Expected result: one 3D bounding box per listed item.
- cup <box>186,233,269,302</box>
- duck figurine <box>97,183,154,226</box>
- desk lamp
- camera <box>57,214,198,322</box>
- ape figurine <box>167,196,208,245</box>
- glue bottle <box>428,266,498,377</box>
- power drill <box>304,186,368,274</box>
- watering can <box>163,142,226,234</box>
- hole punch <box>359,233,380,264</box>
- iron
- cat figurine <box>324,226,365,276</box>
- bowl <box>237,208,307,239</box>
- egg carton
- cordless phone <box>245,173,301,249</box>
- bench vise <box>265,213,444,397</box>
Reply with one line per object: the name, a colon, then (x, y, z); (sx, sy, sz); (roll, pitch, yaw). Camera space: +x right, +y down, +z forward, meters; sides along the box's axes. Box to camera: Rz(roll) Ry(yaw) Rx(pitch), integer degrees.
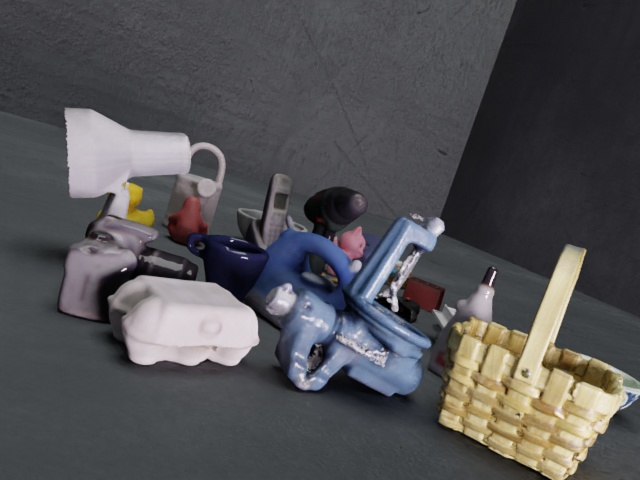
cup: (-0.139, 0.045, 0.801); (0.117, 0.095, 0.092); (18, 8, 2)
duck figurine: (-0.358, -0.064, 1.077); (0.105, 0.086, 0.077); (11, 11, -41)
desk lamp: (-0.279, -0.066, 0.817); (0.204, 0.213, 0.117); (14, 9, -27)
camera: (-0.218, 0.035, 0.684); (0.137, 0.101, 0.143); (17, 8, -9)
ape figurine: (-0.255, -0.040, 1.120); (0.078, 0.092, 0.076); (18, 8, -3)
glue bottle: (0.214, 0.118, 0.806); (0.077, 0.173, 0.037); (24, 10, 37)
power drill: (0.009, 0.004, 0.996); (0.076, 0.208, 0.229); (15, 9, -18)
watering can: (-0.256, -0.109, 1.217); (0.101, 0.194, 0.172); (9, 12, -45)
hole punch: (0.108, 0.029, 1.448); (0.101, 0.091, 0.108); (9, 12, -46)
iron: (0.001, 0.063, 0.821); (0.119, 0.141, 0.257); (10, 12, -45)
cat figurine: (0.057, 0.020, 1.305); (0.067, 0.118, 0.128); (24, 10, 34)
bowl: (-0.117, -0.014, 1.303); (0.167, 0.075, 0.167); (18, 8, -2)
egg carton: (-0.143, 0.087, 0.609); (0.151, 0.069, 0.107); (11, 11, -41)
cordless phone: (-0.069, -0.035, 1.162); (0.093, 0.185, 0.148); (25, 11, 39)
bench vise: (0.054, 0.067, 0.639); (0.208, 0.220, 0.121); (11, 11, -41)
